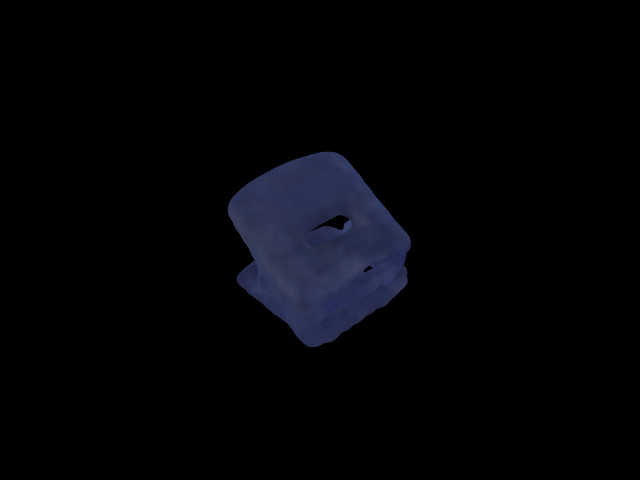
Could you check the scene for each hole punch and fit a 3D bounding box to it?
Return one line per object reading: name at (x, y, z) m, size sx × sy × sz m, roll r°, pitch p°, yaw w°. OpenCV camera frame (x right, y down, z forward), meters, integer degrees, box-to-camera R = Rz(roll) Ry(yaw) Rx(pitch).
hole punch at (0.004, 0.001, 0.400) m, size 0.109 × 0.091 × 0.100 m, roll -30°, pitch 49°, yaw -31°
